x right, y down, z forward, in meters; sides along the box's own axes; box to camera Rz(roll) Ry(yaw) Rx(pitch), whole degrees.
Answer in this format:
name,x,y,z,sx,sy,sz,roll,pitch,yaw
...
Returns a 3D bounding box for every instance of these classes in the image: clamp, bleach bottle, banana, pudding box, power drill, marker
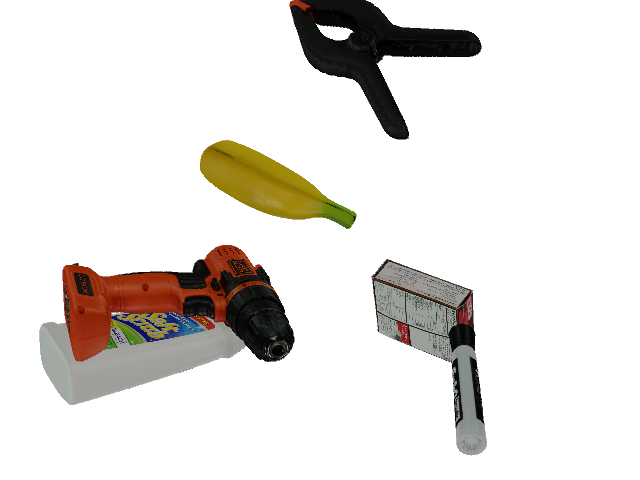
name,x,y,z,sx,sy,sz,roll,pitch,yaw
clamp,0.051,-0.171,0.931,0.120,0.172,0.039,-39,-23,-19
bleach bottle,-0.180,0.111,1.205,0.250,0.068,0.103,-13,32,-29
banana,-0.051,-0.044,0.777,0.069,0.037,0.198,37,-4,-33
pudding box,0.114,0.079,1.183,0.114,0.090,0.039,19,46,29
power drill,-0.129,0.062,0.949,0.187,0.057,0.185,-3,22,-19
marker,0.098,0.096,0.717,0.020,0.020,0.121,0,32,4
